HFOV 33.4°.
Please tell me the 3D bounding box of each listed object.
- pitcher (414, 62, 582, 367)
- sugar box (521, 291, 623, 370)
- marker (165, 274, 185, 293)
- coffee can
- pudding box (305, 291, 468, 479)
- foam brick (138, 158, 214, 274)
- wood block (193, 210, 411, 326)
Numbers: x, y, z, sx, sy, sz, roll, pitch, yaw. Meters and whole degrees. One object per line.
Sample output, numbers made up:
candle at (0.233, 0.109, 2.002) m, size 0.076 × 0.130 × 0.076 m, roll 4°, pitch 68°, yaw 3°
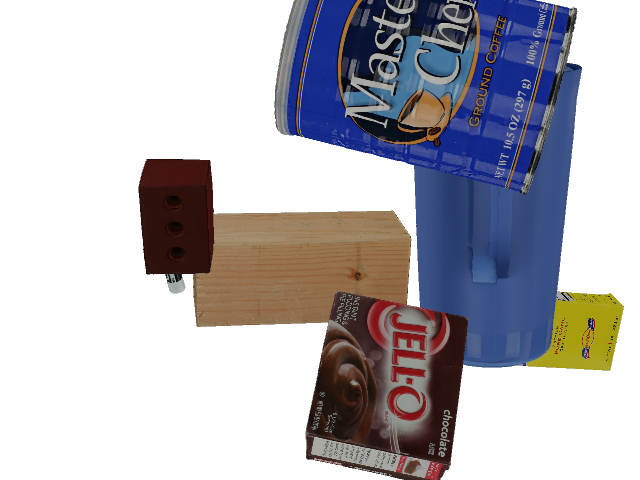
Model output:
pitcher at (0.135, -0.024, 0.853) m, size 0.149 × 0.243 × 0.145 m, roll -10°, pitch 17°, yaw -34°
sugar box at (0.282, 0.111, 1.336) m, size 0.176 × 0.093 × 0.048 m, roll 2°, pitch 18°, yaw -11°
marker at (-0.174, 0.005, 1.203) m, size 0.020 × 0.121 × 0.020 m, roll -8°, pitch 30°, yaw 4°
coffee can at (0.056, -0.091, 0.580) m, size 0.140 × 0.103 × 0.102 m, roll 15°, pitch 2°, yaw 7°
pudding box at (0.043, 0.093, 0.681) m, size 0.090 × 0.113 × 0.039 m, roll 11°, pitch -36°, yaw 3°
foam brick at (-0.112, -0.019, 0.841) m, size 0.053 × 0.078 × 0.051 m, roll -1°, pitch 27°, yaw 0°
wood block at (-0.022, 0.026, 1.060) m, size 0.206 × 0.091 × 0.090 m, roll -1°, pitch 19°, yaw -8°
